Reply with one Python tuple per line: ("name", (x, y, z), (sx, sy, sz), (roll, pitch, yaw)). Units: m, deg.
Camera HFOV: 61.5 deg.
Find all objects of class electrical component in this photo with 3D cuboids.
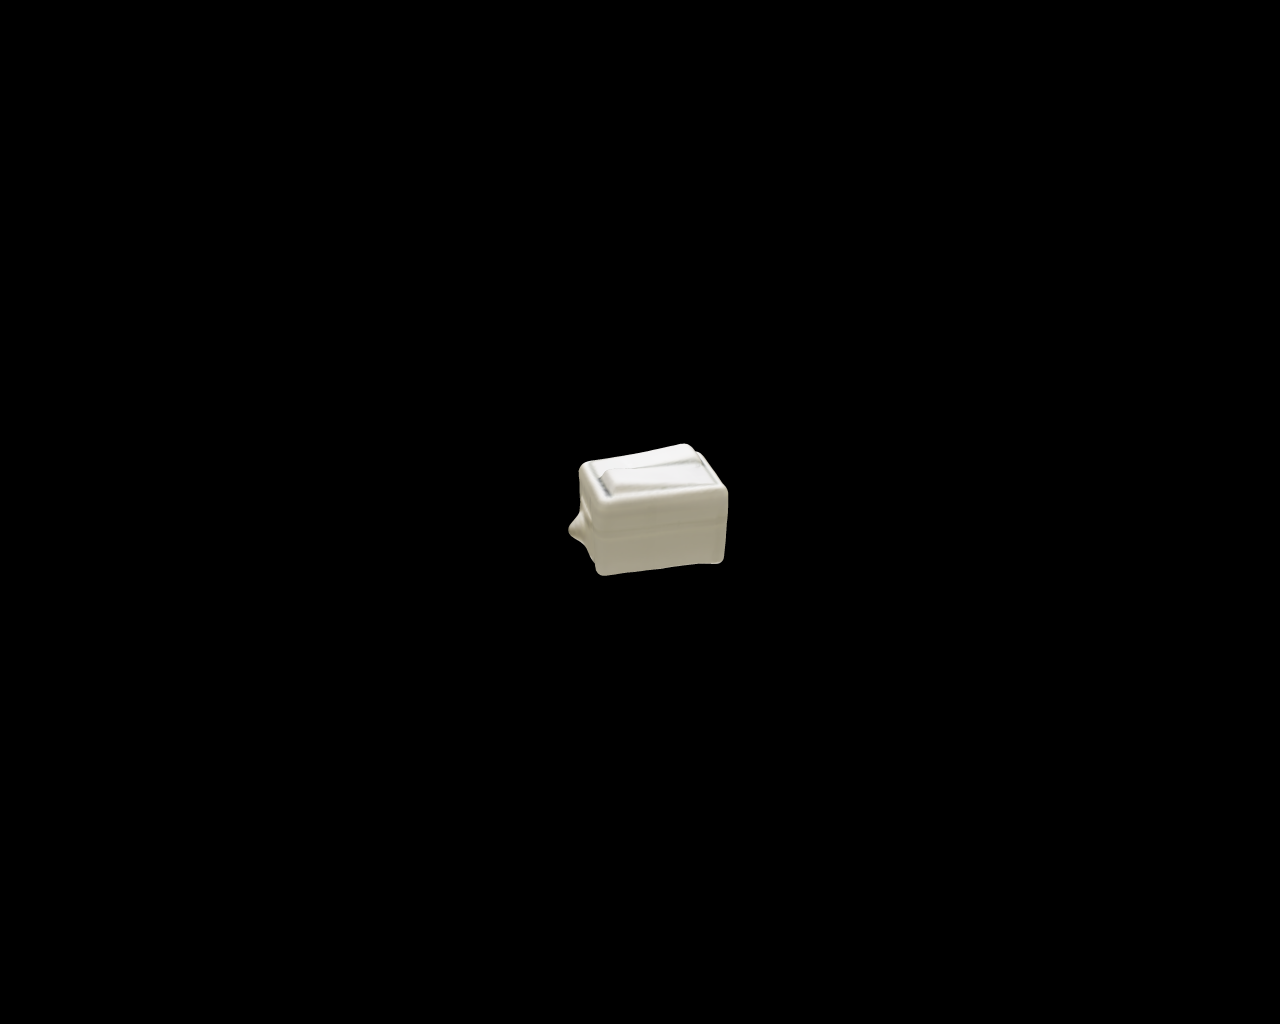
("electrical component", (0.001, -0.003, 0.650), (0.096, 0.061, 0.062), (-6, 28, -12))
